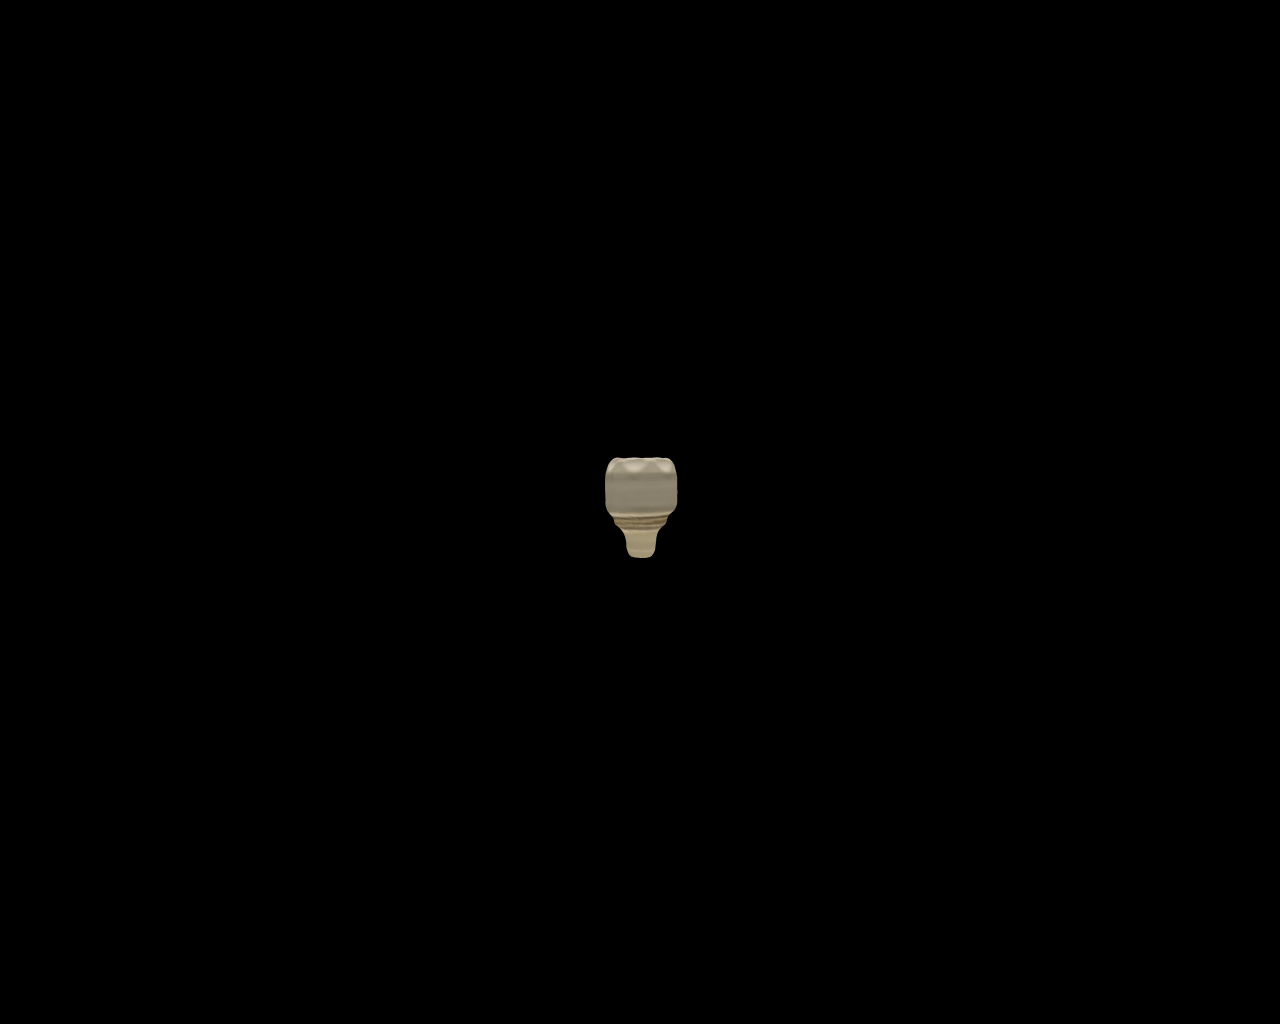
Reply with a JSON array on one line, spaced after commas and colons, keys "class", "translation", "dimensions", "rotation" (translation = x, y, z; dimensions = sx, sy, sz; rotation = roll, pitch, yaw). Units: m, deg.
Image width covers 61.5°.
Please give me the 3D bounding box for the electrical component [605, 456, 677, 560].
[{"class": "electrical component", "translation": [0.001, -0.003, 0.650], "dimensions": [0.043, 0.062, 0.043], "rotation": [0, 4, 0]}]
